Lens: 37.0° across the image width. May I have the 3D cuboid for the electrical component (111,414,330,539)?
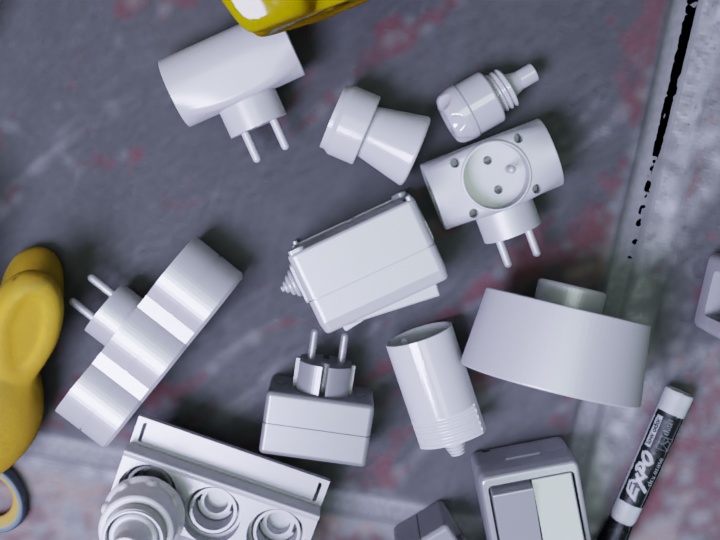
[{"bbox_3d":[-0.089,0.142,0.667,0.121,0.063,0.078,20,97,-3],"label":"electrical component"}]

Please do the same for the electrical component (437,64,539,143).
[{"bbox_3d":[0.079,-0.105,0.652,0.061,0.035,0.035,-30,97,1],"label":"electrical component"}]

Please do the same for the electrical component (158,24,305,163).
[{"bbox_3d":[-0.069,-0.105,0.645,0.077,0.043,0.079,-24,97,2],"label":"electrical component"}]

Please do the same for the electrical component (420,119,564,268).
[{"bbox_3d":[0.086,-0.041,0.655,0.077,0.044,0.079,-21,97,2],"label":"electrical component"}]

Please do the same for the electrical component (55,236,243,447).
[{"bbox_3d":[-0.142,0.034,0.658,0.074,0.052,0.138,39,95,-5],"label":"electrical component"}]

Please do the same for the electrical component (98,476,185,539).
[{"bbox_3d":[-0.126,0.146,0.603,0.048,0.062,0.048,0,98,-1],"label":"electrical component"}]

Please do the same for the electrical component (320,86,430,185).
[{"bbox_3d":[0.009,-0.082,0.649,0.055,0.045,0.045,23,97,-3],"label":"electrical component"}]

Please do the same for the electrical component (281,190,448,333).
[{"bbox_3d":[0.000,0.000,0.651,0.096,0.061,0.061,-25,97,2],"label":"electrical component"}]

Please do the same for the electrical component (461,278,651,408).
[{"bbox_3d":[0.119,0.038,0.637,0.108,0.108,0.060,13,91,-3],"label":"electrical component"}]

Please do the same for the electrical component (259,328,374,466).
[{"bbox_3d":[-0.024,0.075,0.667,0.066,0.047,0.076,8,97,-2],"label":"electrical component"}]

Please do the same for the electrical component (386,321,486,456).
[{"bbox_3d":[0.049,0.077,0.671,0.043,0.043,0.081,-18,98,2],"label":"electrical component"}]

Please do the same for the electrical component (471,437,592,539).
[{"bbox_3d":[0.110,0.162,0.674,0.062,0.061,0.096,-11,97,1],"label":"electrical component"}]

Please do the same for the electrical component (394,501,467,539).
[{"bbox_3d":[0.043,0.206,0.686,0.076,0.047,0.083,-32,97,4],"label":"electrical component"}]

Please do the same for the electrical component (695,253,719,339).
[{"bbox_3d":[0.259,0.023,0.660,0.089,0.055,0.050,11,97,-2],"label":"electrical component"}]
